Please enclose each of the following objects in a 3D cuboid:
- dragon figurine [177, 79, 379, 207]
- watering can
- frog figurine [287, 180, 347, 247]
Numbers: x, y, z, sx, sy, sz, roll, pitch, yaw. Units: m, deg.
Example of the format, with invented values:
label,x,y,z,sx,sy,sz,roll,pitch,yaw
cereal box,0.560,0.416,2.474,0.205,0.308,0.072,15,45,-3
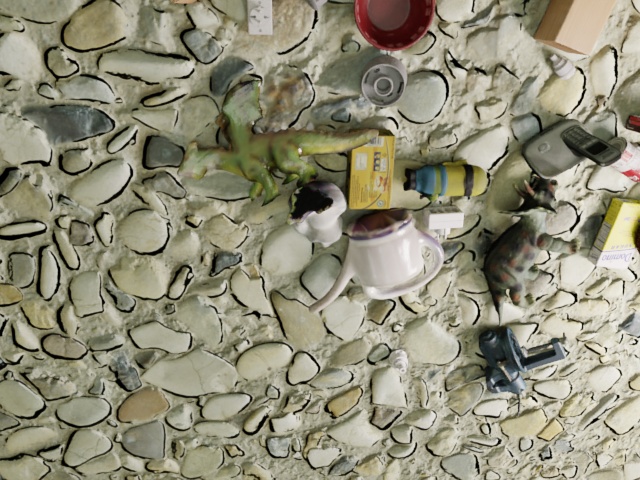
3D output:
label,x,y,z,sx,sy,sz,roll,pitch,yaw
dragon figurine,-0.110,-0.216,1.070,0.408,0.240,0.124,-29,14,10
watering can,0.116,0.050,1.205,0.347,0.221,0.106,-17,22,1
frog figurine,0.004,-0.059,1.166,0.137,0.125,0.157,-39,-32,8
